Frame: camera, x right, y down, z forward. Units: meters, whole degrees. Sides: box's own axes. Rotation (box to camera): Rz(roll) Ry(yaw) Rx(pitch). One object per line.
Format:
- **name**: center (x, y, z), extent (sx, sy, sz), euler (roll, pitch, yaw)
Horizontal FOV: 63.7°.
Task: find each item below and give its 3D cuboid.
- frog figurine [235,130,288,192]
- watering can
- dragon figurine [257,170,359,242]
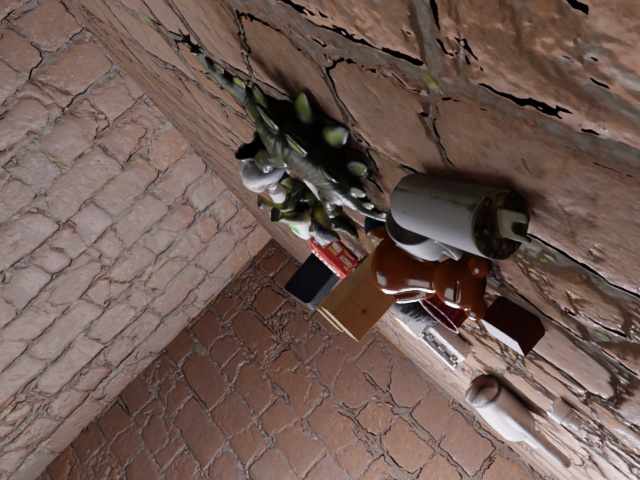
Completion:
- **frog figurine**: center (-0.131, -0.165, 1.172), extent (0.123, 0.140, 0.156), euler (14, -29, -1)
- **watering can**: center (0.514, 0.474, 1.379), extent (0.224, 0.104, 0.346), euler (44, -6, 0)
- **dragon figurine**: center (0.004, -0.061, 1.221), extent (0.241, 0.121, 0.417), euler (18, 17, -40)
